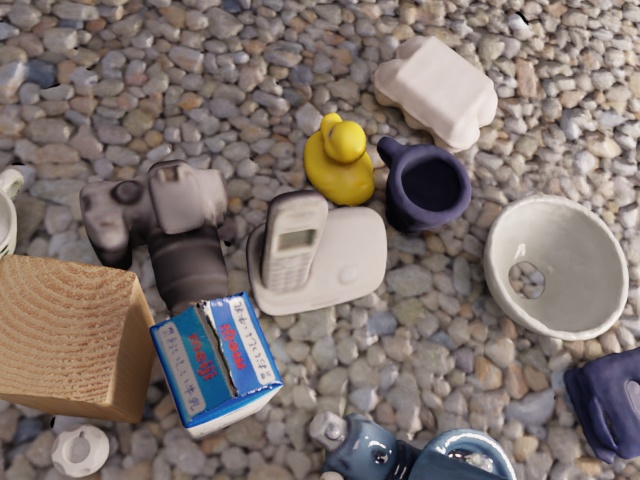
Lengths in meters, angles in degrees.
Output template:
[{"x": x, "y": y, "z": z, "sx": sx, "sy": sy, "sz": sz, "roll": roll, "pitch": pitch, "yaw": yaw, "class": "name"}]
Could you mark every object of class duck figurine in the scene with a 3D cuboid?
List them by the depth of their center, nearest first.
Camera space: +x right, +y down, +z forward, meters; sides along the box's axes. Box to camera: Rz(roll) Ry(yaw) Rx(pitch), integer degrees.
[{"x": 0.028, "y": -0.094, "z": 0.644, "sx": 0.078, "sy": 0.086, "sz": 0.104, "roll": -26, "pitch": 77, "yaw": -19, "class": "duck figurine"}]

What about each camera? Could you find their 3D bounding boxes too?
[{"x": -0.151, "y": 0.001, "z": 0.563, "sx": 0.143, "sy": 0.100, "sz": 0.137, "roll": -13, "pitch": 73, "yaw": -16, "class": "camera"}]

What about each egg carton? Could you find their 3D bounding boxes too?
[{"x": 0.143, "y": -0.181, "z": 0.709, "sx": 0.150, "sy": 0.069, "sz": 0.107, "roll": 38, "pitch": 67, "yaw": 4, "class": "egg carton"}]

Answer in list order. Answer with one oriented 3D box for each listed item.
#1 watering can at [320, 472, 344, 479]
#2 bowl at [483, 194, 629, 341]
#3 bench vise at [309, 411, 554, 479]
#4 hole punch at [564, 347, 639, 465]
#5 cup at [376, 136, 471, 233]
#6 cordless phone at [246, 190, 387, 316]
[{"x": 0.013, "y": 0.278, "z": 0.442, "sx": 0.101, "sy": 0.194, "sz": 0.173, "roll": -18, "pitch": 74, "yaw": -17, "class": "watering can"}, {"x": 0.252, "y": 0.037, "z": 0.647, "sx": 0.167, "sy": 0.074, "sz": 0.167, "roll": 4, "pitch": 69, "yaw": -10, "class": "bowl"}, {"x": 0.091, "y": 0.211, "z": 0.469, "sx": 0.207, "sy": 0.219, "sz": 0.121, "roll": 12, "pitch": 68, "yaw": -7, "class": "bench vise"}, {"x": 0.332, "y": 0.172, "z": 0.604, "sx": 0.101, "sy": 0.091, "sz": 0.108, "roll": -13, "pitch": 73, "yaw": -16, "class": "hole punch"}, {"x": 0.099, "y": -0.055, "z": 0.639, "sx": 0.117, "sy": 0.095, "sz": 0.092, "roll": 44, "pitch": 68, "yaw": 7, "class": "cup"}, {"x": 0.005, "y": 0.002, "z": 0.549, "sx": 0.148, "sy": 0.185, "sz": 0.094, "roll": -14, "pitch": 73, "yaw": -16, "class": "cordless phone"}]
